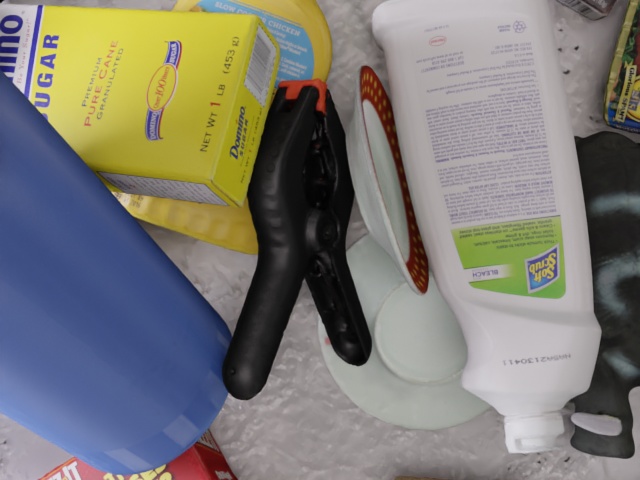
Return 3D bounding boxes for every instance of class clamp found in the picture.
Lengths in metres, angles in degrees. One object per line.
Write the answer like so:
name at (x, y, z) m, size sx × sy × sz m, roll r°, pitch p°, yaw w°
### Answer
clamp at (-0.004, 0.001, 0.589) m, size 0.039 × 0.120 × 0.171 m, roll 7°, pitch 89°, yaw 29°

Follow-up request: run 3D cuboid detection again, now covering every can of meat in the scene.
can of meat at (0.215, -0.102, 0.601) m, size 0.084 × 0.057 × 0.102 m, roll 19°, pitch 98°, yaw 33°

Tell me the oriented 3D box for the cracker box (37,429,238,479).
cracker box at (-0.092, 0.223, 0.589) m, size 0.164 × 0.072 × 0.214 m, roll -34°, pitch 67°, yaw 0°

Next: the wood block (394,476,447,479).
wood block at (0.078, 0.251, 0.610) m, size 0.091 × 0.090 × 0.206 m, roll 5°, pitch 103°, yaw -2°

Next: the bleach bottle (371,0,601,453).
bleach bottle at (0.093, -0.011, 0.584) m, size 0.103 × 0.068 × 0.251 m, roll -8°, pitch 81°, yaw 12°

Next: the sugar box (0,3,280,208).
sugar box at (-0.114, -0.075, 0.566) m, size 0.176 × 0.048 × 0.093 m, roll 8°, pitch 74°, yaw 21°

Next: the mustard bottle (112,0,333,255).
mustard bottle at (-0.046, -0.095, 0.611) m, size 0.096 × 0.058 × 0.191 m, roll 19°, pitch 94°, yaw -3°

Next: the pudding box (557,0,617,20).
pudding box at (0.140, -0.194, 0.619) m, size 0.113 × 0.039 × 0.090 m, roll 32°, pitch 92°, yaw -4°

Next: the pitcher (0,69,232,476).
pitcher at (-0.154, 0.015, 0.520) m, size 0.145 × 0.149 × 0.242 m, roll -34°, pitch 132°, yaw 6°
